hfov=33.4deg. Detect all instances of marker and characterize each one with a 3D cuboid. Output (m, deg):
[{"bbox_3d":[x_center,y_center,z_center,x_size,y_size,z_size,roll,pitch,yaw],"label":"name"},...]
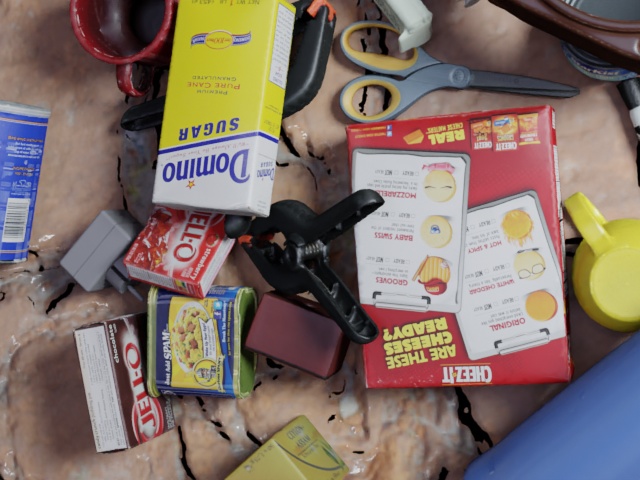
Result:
[{"bbox_3d":[0.261,-0.074,0.835,0.020,0.020,0.121,-22,86,16],"label":"marker"}]

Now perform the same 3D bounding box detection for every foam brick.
[{"bbox_3d":[-0.015,0.079,0.907,0.078,0.053,0.051,20,98,13],"label":"foam brick"}]

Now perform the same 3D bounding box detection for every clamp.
[{"bbox_3d":[-0.006,0.001,0.864,0.172,0.039,0.120,26,109,44],"label":"clamp"},{"bbox_3d":[-0.070,-0.128,0.916,0.165,0.036,0.210,37,95,23],"label":"clamp"}]

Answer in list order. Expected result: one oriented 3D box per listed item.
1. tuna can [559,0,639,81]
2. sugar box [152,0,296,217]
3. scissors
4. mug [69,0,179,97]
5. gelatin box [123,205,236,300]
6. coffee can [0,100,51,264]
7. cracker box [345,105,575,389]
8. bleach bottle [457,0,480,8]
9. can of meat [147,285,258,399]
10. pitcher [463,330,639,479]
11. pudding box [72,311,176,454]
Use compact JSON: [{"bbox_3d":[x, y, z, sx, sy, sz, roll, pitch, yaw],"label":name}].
[{"bbox_3d":[0.227,-0.167,0.823,0.086,0.033,0.086,-4,77,18],"label":"tuna can"},{"bbox_3d":[-0.079,-0.110,0.870,0.093,0.048,0.176,5,84,24],"label":"sugar box"},{"bbox_3d":[0.101,-0.119,0.881,0.202,0.016,0.096,26,98,15],"label":"scissors"},{"bbox_3d":[-0.155,-0.182,0.920,0.093,0.081,0.117,3,93,16],"label":"mug"},{"bbox_3d":[-0.116,0.001,0.921,0.073,0.030,0.089,16,57,16],"label":"gelatin box"},{"bbox_3d":[-0.304,-0.057,0.960,0.103,0.102,0.140,12,96,15],"label":"coffee can"},{"bbox_3d":[0.113,0.006,0.857,0.164,0.072,0.214,-4,93,18],"label":"cracker box"},{"bbox_3d":[0.061,-0.299,0.848,0.251,0.068,0.103,57,144,6],"label":"bleach bottle"},{"bbox_3d":[-0.102,0.087,0.931,0.084,0.057,0.102,1,93,15],"label":"can of meat"},{"bbox_3d":[0.228,0.152,0.759,0.149,0.144,0.243,51,121,19],"label":"pitcher"},{"bbox_3d":[-0.170,0.123,0.936,0.039,0.090,0.113,-14,88,17],"label":"pudding box"}]
